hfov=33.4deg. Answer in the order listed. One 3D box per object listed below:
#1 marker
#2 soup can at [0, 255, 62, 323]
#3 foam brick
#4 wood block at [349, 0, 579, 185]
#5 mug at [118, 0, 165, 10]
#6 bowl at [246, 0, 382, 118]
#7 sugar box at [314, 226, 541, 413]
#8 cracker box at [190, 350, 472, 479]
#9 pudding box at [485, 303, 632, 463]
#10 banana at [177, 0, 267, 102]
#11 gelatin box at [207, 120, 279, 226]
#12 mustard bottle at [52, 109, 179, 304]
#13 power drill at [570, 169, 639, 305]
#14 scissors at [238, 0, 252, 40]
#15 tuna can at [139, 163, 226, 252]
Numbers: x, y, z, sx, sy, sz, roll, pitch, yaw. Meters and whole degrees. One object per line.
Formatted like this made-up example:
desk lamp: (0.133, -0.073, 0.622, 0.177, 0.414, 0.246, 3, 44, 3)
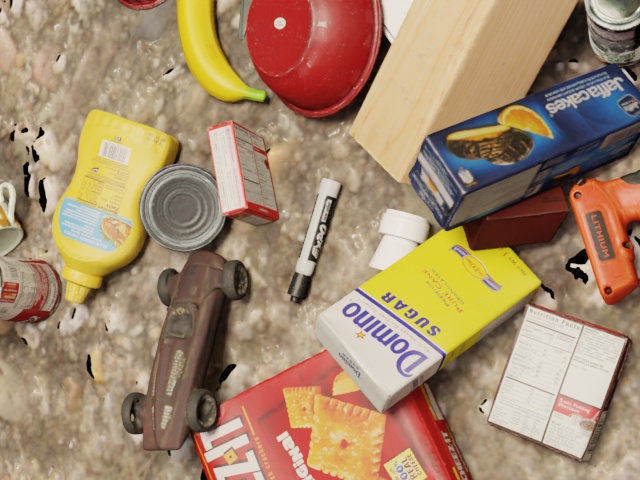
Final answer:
marker: (-0.007, 0.001, 1.010, 0.020, 0.020, 0.121, 17, 90, 22)
soup can: (-0.319, 0.048, 1.082, 0.069, 0.102, 0.068, -3, 83, 20)
foam brick: (0.162, -0.028, 0.906, 0.078, 0.051, 0.053, -5, 60, -14)
wood block: (0.121, -0.152, 0.900, 0.090, 0.090, 0.206, 49, 122, 43)
mug: (-0.188, -0.297, 1.087, 0.117, 0.081, 0.093, -23, 75, 17)
bowl: (-0.019, -0.196, 0.988, 0.162, 0.055, 0.162, 2, 93, 45)
sugar box: (0.091, 0.058, 0.904, 0.176, 0.048, 0.093, -33, 69, -24)
cracker box: (0.006, 0.191, 0.953, 0.214, 0.072, 0.164, -29, 73, 16)
pudding box: (0.201, 0.120, 0.904, 0.090, 0.039, 0.113, 20, 89, 23)
banana: (-0.109, -0.216, 1.073, 0.069, 0.037, 0.198, -17, 78, -1)
gelatin box: (-0.074, -0.062, 1.016, 0.030, 0.073, 0.089, -16, 78, 19)
mustard bottle: (-0.217, -0.028, 1.075, 0.096, 0.058, 0.191, 20, 90, 12)
power drill: (0.312, -0.010, 0.868, 0.188, 0.057, 0.184, -19, 73, 15)
scissors: (-0.080, -0.300, 1.070, 0.096, 0.016, 0.202, 18, 83, 25)
tuna can: (-0.133, -0.031, 1.035, 0.086, 0.034, 0.086, -1, 95, -8)
